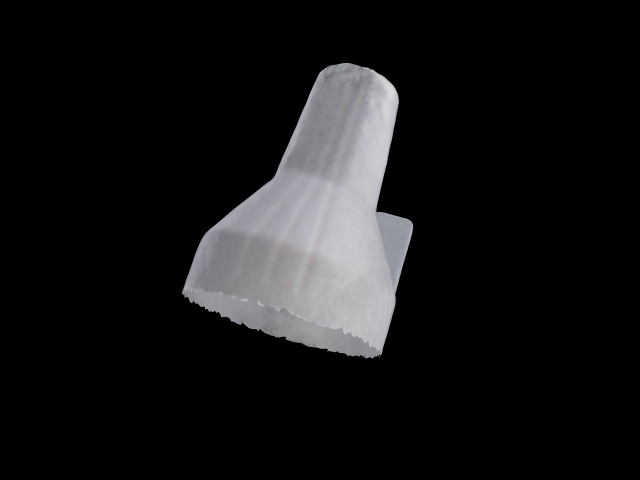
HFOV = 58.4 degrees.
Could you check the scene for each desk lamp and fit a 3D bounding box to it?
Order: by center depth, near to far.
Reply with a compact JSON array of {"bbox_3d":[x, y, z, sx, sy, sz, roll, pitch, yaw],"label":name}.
[{"bbox_3d":[0.004,0.001,0.400,0.117,0.214,0.203,15,58,10],"label":"desk lamp"}]
